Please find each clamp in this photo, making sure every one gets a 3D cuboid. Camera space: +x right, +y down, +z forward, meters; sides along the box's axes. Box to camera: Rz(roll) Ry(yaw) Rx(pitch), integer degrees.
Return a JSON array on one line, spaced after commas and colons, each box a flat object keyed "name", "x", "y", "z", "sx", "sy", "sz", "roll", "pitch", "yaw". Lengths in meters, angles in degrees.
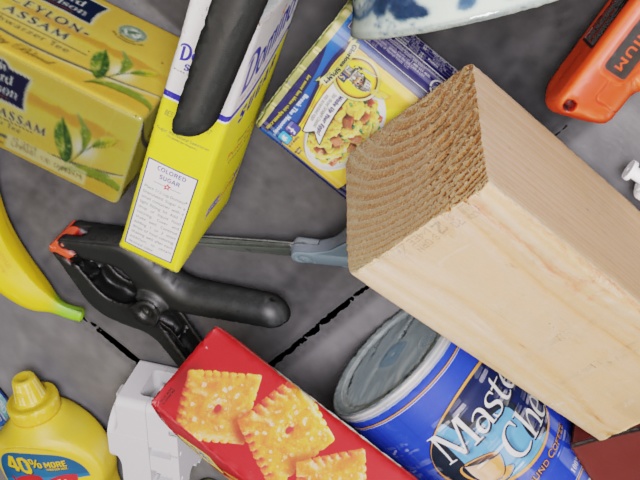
[{"name": "clamp", "x": -0.028, "y": -0.144, "z": 0.480, "sx": 0.210, "sy": 0.036, "sz": 0.164, "roll": -16, "pitch": 109, "yaw": 27}, {"name": "clamp", "x": -0.103, "y": 0.037, "z": 0.735, "sx": 0.171, "sy": 0.039, "sz": 0.120, "roll": 38, "pitch": 126, "yaw": -8}]

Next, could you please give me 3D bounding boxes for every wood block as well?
[{"name": "wood block", "x": 0.117, "y": 0.014, "z": 0.571, "sx": 0.205, "sy": 0.091, "sz": 0.090, "roll": 34, "pitch": 127, "yaw": -30}]

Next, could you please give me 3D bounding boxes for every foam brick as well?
[{"name": "foam brick", "x": 0.193, "y": 0.112, "z": 0.660, "sx": 0.051, "sy": 0.078, "sz": 0.053, "roll": -23, "pitch": 112, "yaw": 32}]

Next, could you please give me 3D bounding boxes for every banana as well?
[{"name": "banana", "x": -0.225, "y": -0.023, "z": 0.742, "sx": 0.069, "sy": 0.037, "sz": 0.198, "roll": -12, "pitch": 121, "yaw": 6}]

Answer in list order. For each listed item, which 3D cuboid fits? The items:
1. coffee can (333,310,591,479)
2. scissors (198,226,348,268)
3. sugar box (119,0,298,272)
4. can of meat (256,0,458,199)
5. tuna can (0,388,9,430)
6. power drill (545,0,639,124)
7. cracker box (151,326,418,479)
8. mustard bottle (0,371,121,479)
[{"name": "coffee can", "x": 0.093, "y": 0.118, "z": 0.682, "sx": 0.140, "sy": 0.102, "sz": 0.103, "roll": 45, "pitch": 125, "yaw": -13}, {"name": "scissors", "x": -0.004, "y": 0.001, "z": 0.662, "sx": 0.202, "sy": 0.016, "sz": 0.096, "roll": 10, "pitch": 161, "yaw": 15}, {"name": "sugar box", "x": -0.060, "y": -0.076, "z": 0.609, "sx": 0.048, "sy": 0.093, "sz": 0.176, "roll": 27, "pitch": 128, "yaw": 0}, {"name": "can of meat", "x": 0.023, "y": -0.077, "z": 0.603, "sx": 0.084, "sy": 0.057, "sz": 0.102, "roll": 38, "pitch": 126, "yaw": -6}, {"name": "tuna can", "x": -0.297, "y": 0.145, "z": 0.879, "sx": 0.086, "sy": 0.033, "sz": 0.086, "roll": 9, "pitch": 126, "yaw": 13}, {"name": "power drill", "x": 0.210, "y": -0.049, "z": 0.533, "sx": 0.187, "sy": 0.057, "sz": 0.184, "roll": 32, "pitch": 106, "yaw": -6}, {"name": "cracker box", "x": 0.010, "y": 0.162, "z": 0.670, "sx": 0.214, "sy": 0.072, "sz": 0.164, "roll": 36, "pitch": 167, "yaw": 23}, {"name": "mustard bottle", "x": -0.208, "y": 0.185, "z": 0.861, "sx": 0.096, "sy": 0.058, "sz": 0.191, "roll": 0, "pitch": 123, "yaw": 20}]
